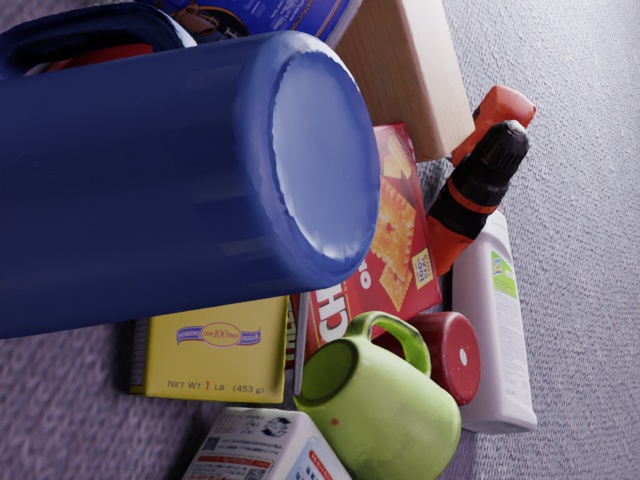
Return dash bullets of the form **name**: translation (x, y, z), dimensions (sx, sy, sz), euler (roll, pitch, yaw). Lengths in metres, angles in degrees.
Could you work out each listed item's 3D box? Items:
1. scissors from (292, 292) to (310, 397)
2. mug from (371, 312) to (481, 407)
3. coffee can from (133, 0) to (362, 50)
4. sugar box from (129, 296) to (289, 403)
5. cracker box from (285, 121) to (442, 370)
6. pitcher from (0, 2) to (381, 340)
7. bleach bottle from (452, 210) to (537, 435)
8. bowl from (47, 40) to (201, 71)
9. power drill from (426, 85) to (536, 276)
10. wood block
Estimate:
- **scissors**: translation (-0.005, 0.001, 0.710), dimensions (0.096, 0.016, 0.202), euler (33, 59, -79)
- **mug**: translation (0.086, 0.116, 0.925), dimensions (0.093, 0.082, 0.117), euler (48, 44, -43)
- **coffee can**: translation (-0.054, -0.170, 0.692), dimensions (0.140, 0.103, 0.102), euler (33, 50, -16)
- **sugar box**: translation (-0.067, 0.014, 0.683), dimensions (0.093, 0.048, 0.176), euler (6, 82, -23)
- **cracker box**: translation (0.012, -0.003, 0.841), dimensions (0.213, 0.072, 0.164), euler (-18, 98, -58)
- **pitcher**: translation (-0.098, -0.031, 0.499), dimensions (0.144, 0.243, 0.149), euler (-42, 120, -55)
- **bleach bottle**: translation (0.174, 0.069, 1.104), dimensions (0.102, 0.068, 0.251), euler (28, 57, -54)
- **bowl**: translation (-0.090, -0.055, 0.627), dimensions (0.161, 0.055, 0.162), euler (4, 80, -24)
- **power drill**: translation (0.155, -0.074, 1.023), dimensions (0.057, 0.185, 0.187), euler (32, 40, 0)
- **wood block**: translation (0.058, -0.174, 0.942), dimensions (0.090, 0.091, 0.206), euler (-40, 117, -55)
